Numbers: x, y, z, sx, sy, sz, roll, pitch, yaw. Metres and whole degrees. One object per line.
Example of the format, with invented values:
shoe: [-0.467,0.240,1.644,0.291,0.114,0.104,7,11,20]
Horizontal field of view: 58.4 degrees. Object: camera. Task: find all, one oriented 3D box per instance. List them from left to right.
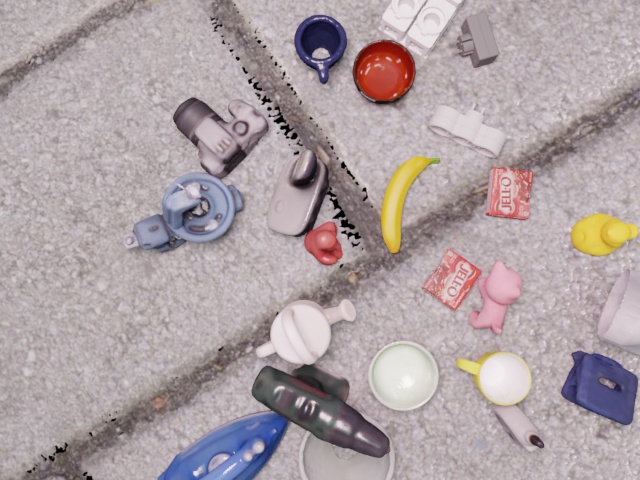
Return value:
camera: [-0.185,-0.203,1.021,0.137,0.101,0.143,43,89,2]

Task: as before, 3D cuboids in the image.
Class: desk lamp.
desk lamp: [0.544,0.134,0.944,0.203,0.213,0.118,23,88,2]

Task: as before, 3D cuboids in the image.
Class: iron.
iron: [-0.159,0.384,0.975,0.258,0.141,0.118,-36,87,-1]

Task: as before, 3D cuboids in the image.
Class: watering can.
watering can: [-0.026,0.150,0.958,0.101,0.194,0.173,41,89,2]

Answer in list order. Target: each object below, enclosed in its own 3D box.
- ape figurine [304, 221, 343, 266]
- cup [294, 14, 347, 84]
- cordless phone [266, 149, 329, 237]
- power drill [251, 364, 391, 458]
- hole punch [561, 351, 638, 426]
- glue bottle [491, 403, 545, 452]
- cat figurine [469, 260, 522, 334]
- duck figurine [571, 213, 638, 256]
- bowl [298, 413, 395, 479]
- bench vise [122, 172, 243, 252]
ape figurine: [0.009,0.004,1.015,0.076,0.092,0.078,19,88,2]
cup: [0.003,-0.330,1.028,0.091,0.095,0.118,-6,87,0]
cordless phone: [-0.041,-0.081,0.972,0.094,0.185,0.148,16,88,2]
power drill: [0.003,0.270,0.945,0.229,0.208,0.076,24,88,2]
hole punch: [0.493,0.256,1.001,0.108,0.091,0.101,24,88,2]
glue bottle: [0.339,0.319,0.958,0.037,0.173,0.078,-32,87,-1]
cat figurine: [0.313,0.102,0.995,0.067,0.117,0.128,11,88,1]
duck figurine: [0.507,-0.011,1.014,0.104,0.086,0.077,-6,87,0]
bowl: [0.046,0.377,1.007,0.167,0.074,0.167,0,88,1]
bench vise: [-0.232,-0.031,0.955,0.207,0.219,0.121,-44,88,-1]
